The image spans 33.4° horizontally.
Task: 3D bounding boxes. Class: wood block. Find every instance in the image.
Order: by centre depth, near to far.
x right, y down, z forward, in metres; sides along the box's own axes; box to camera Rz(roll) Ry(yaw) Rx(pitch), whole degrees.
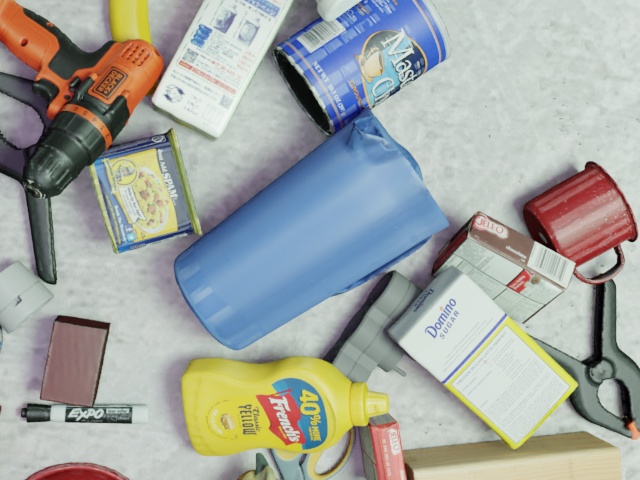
[{"bbox_3d":[0.186,0.253,1.062,0.206,0.090,0.091,-4,92,-8],"label":"wood block"}]

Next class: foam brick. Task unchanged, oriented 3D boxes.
[{"bbox_3d":[-0.232,0.115,1.012,0.051,0.053,0.078,11,91,-9],"label":"foam brick"}]

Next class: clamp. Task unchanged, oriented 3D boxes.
[{"bbox_3d":[-0.264,-0.072,1.009,0.210,0.036,0.164,43,85,-11],"label":"clamp"},{"bbox_3d":[0.289,0.123,1.098,0.120,0.039,0.171,-38,97,5],"label":"clamp"}]

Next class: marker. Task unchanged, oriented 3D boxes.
[{"bbox_3d":[-0.227,0.168,1.032,0.121,0.020,0.020,2,92,-9],"label":"marker"}]

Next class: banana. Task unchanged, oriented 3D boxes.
[{"bbox_3d":[-0.167,-0.240,1.018,0.069,0.037,0.198,14,90,-9],"label":"banana"}]

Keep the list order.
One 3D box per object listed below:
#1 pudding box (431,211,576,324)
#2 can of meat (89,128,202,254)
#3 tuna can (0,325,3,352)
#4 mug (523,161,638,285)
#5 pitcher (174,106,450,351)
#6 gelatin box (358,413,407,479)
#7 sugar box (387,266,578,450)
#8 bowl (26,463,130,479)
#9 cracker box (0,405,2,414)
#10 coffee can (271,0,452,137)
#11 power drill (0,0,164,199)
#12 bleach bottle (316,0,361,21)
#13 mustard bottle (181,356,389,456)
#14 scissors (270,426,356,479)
[{"bbox_3d":[0.178,0.029,1.048,0.113,0.090,0.039,30,58,-4],"label":"pudding box"},{"bbox_3d":[-0.163,-0.044,0.988,0.084,0.057,0.102,-16,100,-9],"label":"can of meat"},{"bbox_3d":[-0.344,0.094,1.004,0.086,0.034,0.086,0,92,-9],"label":"tuna can"},{"bbox_3d":[0.262,-0.009,1.067,0.081,0.093,0.117,-29,104,-2],"label":"mug"},{"bbox_3d":[-0.007,0.001,1.001,0.243,0.145,0.149,-34,98,6],"label":"pitcher"},{"bbox_3d":[0.061,0.206,1.041,0.030,0.089,0.073,-9,93,-8],"label":"gelatin box"},{"bbox_3d":[0.158,0.114,1.035,0.176,0.048,0.093,44,90,-17],"label":"sugar box"},{"bbox_3d":[-0.234,0.298,1.017,0.162,0.055,0.162,0,93,-9],"label":"bowl"},{"bbox_3d":[-0.418,0.214,0.979,0.213,0.072,0.164,13,91,-10],"label":"cracker box"},{"bbox_3d":[0.039,-0.178,1.018,0.140,0.103,0.103,-35,97,-6],"label":"coffee can"},{"bbox_3d":[-0.259,-0.141,0.951,0.187,0.057,0.184,31,59,3],"label":"power drill"},{"bbox_3d":[-0.031,-0.325,0.952,0.102,0.068,0.251,-38,89,-15],"label":"bleach bottle"},{"bbox_3d":[-0.030,0.157,1.010,0.192,0.058,0.096,-3,111,10],"label":"mustard bottle"},{"bbox_3d":[-0.041,0.252,1.065,0.096,0.016,0.202,37,87,-6],"label":"scissors"}]
